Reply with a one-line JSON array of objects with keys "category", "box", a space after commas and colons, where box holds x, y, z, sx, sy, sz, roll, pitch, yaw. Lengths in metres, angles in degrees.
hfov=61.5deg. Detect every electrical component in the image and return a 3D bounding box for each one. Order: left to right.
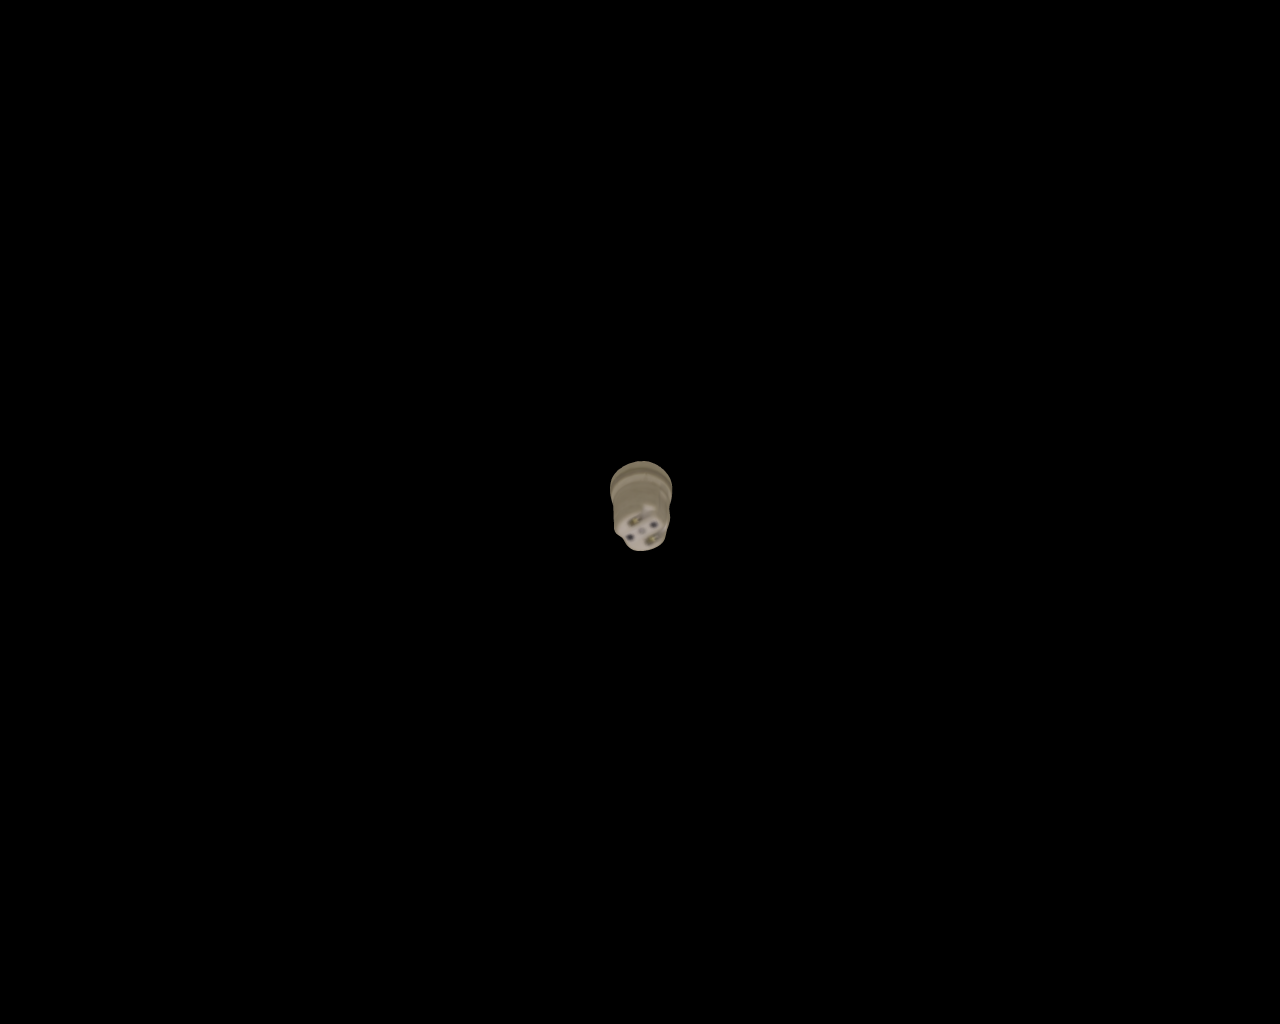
[{"category": "electrical component", "box": [0.001, -0.003, 0.650, 0.040, 0.040, 0.046, 0, 40, 0]}]
